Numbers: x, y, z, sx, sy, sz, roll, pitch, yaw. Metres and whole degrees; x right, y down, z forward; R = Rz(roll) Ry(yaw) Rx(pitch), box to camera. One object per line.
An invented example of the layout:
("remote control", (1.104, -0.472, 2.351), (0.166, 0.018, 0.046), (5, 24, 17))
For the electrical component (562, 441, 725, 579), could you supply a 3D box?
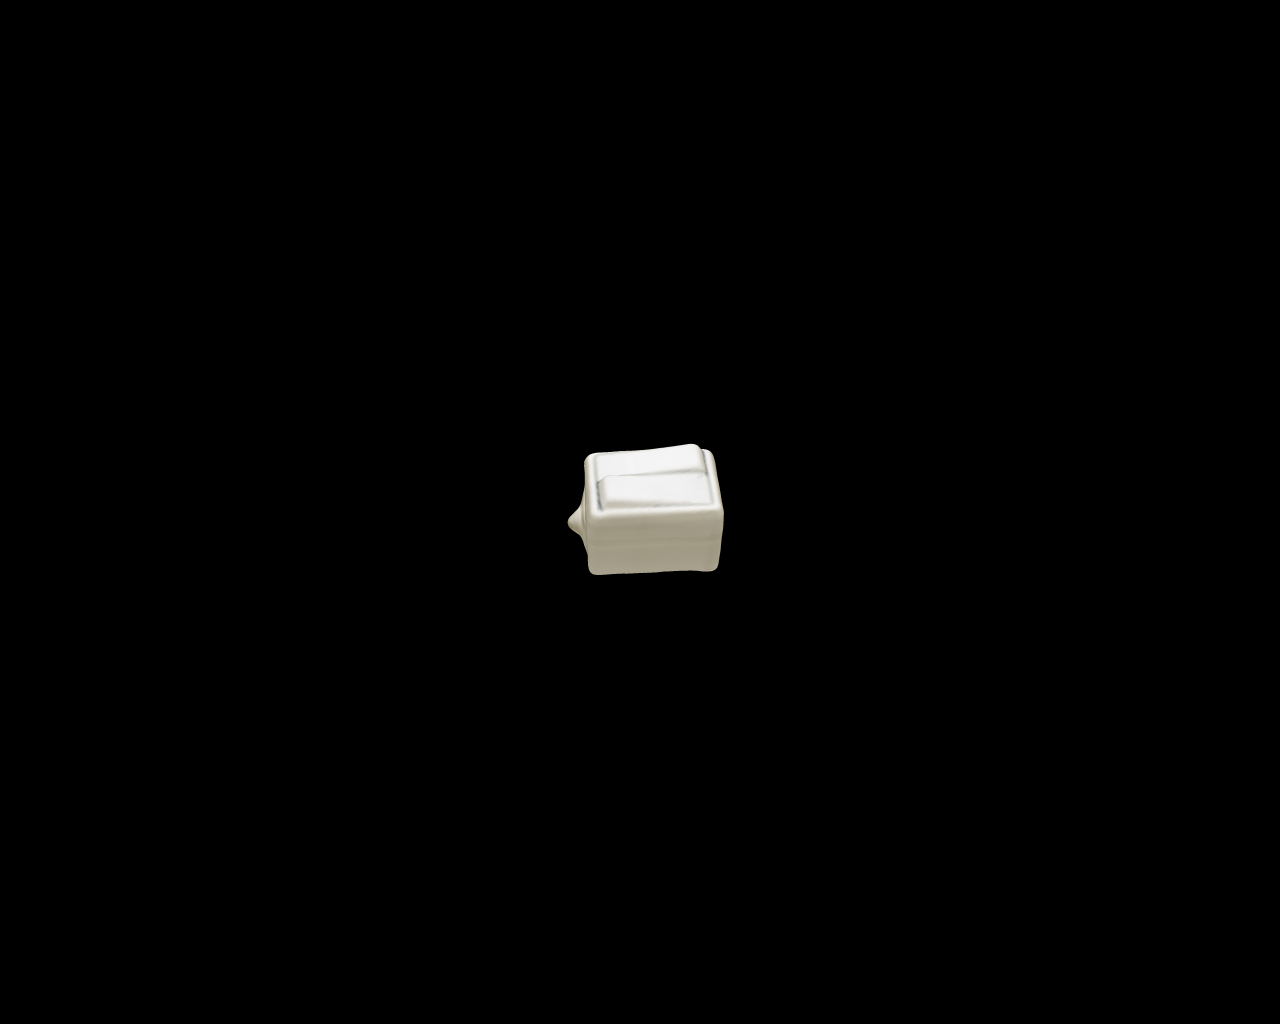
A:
("electrical component", (0.001, -0.003, 0.650), (0.096, 0.061, 0.062), (-2, 43, -2))
